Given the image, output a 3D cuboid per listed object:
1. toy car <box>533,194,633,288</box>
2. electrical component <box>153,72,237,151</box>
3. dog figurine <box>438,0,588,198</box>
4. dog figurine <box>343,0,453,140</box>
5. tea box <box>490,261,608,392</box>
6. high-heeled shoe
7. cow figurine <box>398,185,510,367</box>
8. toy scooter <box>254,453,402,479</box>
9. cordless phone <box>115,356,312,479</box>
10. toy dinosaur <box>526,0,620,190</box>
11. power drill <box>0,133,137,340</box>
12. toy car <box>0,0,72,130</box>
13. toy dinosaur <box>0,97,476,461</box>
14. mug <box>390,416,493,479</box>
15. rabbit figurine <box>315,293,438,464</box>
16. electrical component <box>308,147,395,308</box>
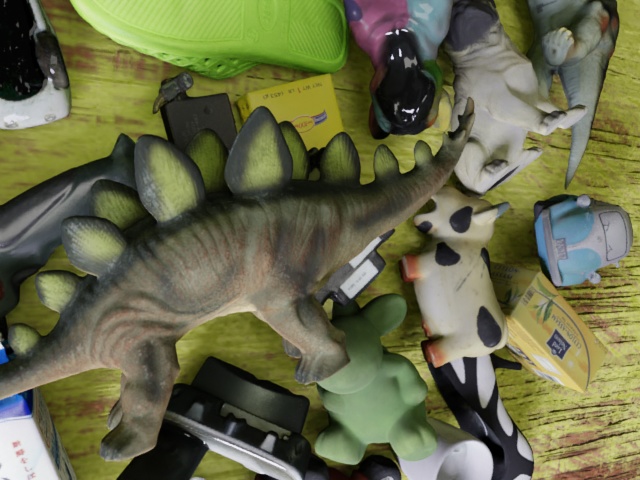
[{"bbox_3d":[0.322,-0.005,0.654,0.161,0.103,0.109,-18,101,-59],"label":"toy car"},{"bbox_3d":[-0.112,-0.099,0.490,0.078,0.045,0.102,-11,100,-23],"label":"electrical component"},{"bbox_3d":[0.172,-0.161,0.611,0.191,0.172,0.121,52,30,15],"label":"dog figurine"},{"bbox_3d":[0.081,-0.212,0.541,0.109,0.192,0.218,-6,129,9],"label":"dog figurine"},{"bbox_3d":[0.263,0.105,0.665,0.169,0.098,0.068,44,76,-25],"label":"tea box"},{"bbox_3d":[0.177,0.236,0.648,0.145,0.086,0.248,10,86,-23],"label":"high-heeled shoe"},{"bbox_3d":[0.154,0.031,0.594,0.127,0.085,0.195,-12,78,-3],"label":"cow figurine"},{"bbox_3d":[0.002,0.297,0.572,0.184,0.075,0.135,18,89,-31],"label":"toy scooter"},{"bbox_3d":[-0.087,0.187,0.436,0.147,0.184,0.088,23,107,5],"label":"cordless phone"},{"bbox_3d":[0.298,-0.281,0.639,0.192,0.131,0.404,-26,112,-21],"label":"toy dinosaur"},{"bbox_3d":[-0.223,0.015,0.434,0.207,0.086,0.231,-21,112,-16],"label":"power drill"},{"bbox_3d":[-0.252,-0.186,0.409,0.073,0.056,0.201,-18,102,-17],"label":"toy car"},{"bbox_3d":[-0.043,0.007,0.400,0.471,0.105,0.198,-21,100,-27],"label":"toy dinosaur"},{"bbox_3d":[0.127,0.252,0.608,0.081,0.107,0.109,7,96,-26],"label":"mug"},{"bbox_3d":[0.048,0.125,0.527,0.170,0.121,0.159,61,33,-47],"label":"rabbit figurine"},{"bbox_3d":[-0.001,-0.002,0.498,0.115,0.058,0.134,-42,110,-8],"label":"electrical component"}]
